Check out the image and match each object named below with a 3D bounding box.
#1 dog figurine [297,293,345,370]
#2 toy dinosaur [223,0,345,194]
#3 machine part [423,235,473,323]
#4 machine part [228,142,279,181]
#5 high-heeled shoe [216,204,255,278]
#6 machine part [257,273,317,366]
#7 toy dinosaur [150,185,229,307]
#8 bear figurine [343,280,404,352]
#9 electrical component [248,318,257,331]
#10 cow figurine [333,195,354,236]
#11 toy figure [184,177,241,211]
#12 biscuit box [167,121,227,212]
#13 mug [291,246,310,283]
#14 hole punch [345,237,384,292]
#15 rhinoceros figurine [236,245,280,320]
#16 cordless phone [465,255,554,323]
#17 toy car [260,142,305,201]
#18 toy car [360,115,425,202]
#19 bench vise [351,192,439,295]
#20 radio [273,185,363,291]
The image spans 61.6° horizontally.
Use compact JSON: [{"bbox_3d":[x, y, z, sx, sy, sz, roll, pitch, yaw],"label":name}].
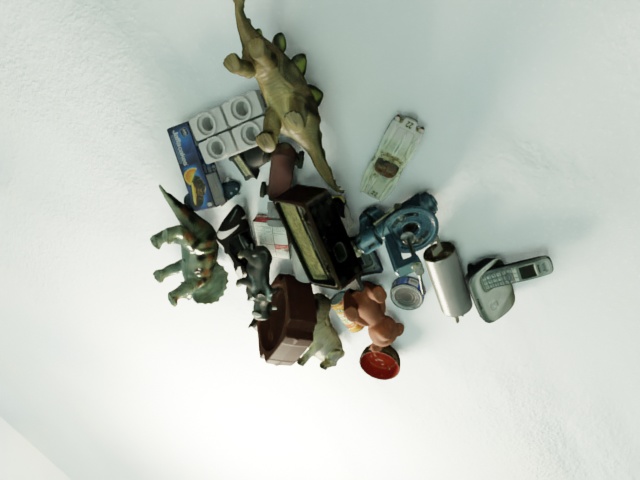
[{"bbox_3d":[0.018,0.239,1.453,0.172,0.121,0.190,8,113,-38],"label":"dog figurine"},{"bbox_3d":[-0.054,-0.258,1.033,0.105,0.198,0.470,-9,121,25],"label":"toy dinosaur"},{"bbox_3d":[0.296,0.092,1.240,0.079,0.079,0.243,-10,120,26],"label":"machine part"},{"bbox_3d":[-0.142,-0.188,1.224,0.139,0.039,0.084,-25,105,35],"label":"machine part"},{"bbox_3d":[-0.184,0.024,1.352,0.145,0.086,0.248,39,147,12],"label":"high-heeled shoe"},{"bbox_3d":[-0.087,0.205,1.384,0.087,0.201,0.201,14,133,-24],"label":"machine part"},{"bbox_3d":[-0.322,0.029,1.374,0.131,0.192,0.404,36,130,31],"label":"toy dinosaur"},{"bbox_3d":[0.139,0.201,1.346,0.120,0.132,0.195,-32,104,-1],"label":"bear figurine"},{"bbox_3d":[-0.138,0.256,1.543,0.119,0.048,0.075,43,128,-10],"label":"electrical component"},{"bbox_3d":[-0.010,-0.055,1.250,0.168,0.068,0.098,-4,123,23],"label":"cow figurine"},{"bbox_3d":[-0.262,-0.107,1.318,0.155,0.058,0.064,-13,158,26],"label":"toy figure"},{"bbox_3d":[-0.283,-0.170,1.238,0.063,0.059,0.202,-11,103,22],"label":"biscuit box"},{"bbox_3d":[-0.034,0.033,1.314,0.081,0.110,0.107,-17,122,-12],"label":"mug"},{"bbox_3d":[0.079,0.051,1.297,0.116,0.092,0.142,13,139,54],"label":"hole punch"},{"bbox_3d":[-0.147,0.103,1.323,0.112,0.073,0.190,17,113,40],"label":"rhinoceros figurine"},{"bbox_3d":[0.429,0.099,1.194,0.184,0.089,0.146,-16,118,25],"label":"cordless phone"},{"bbox_3d":[-0.086,-0.146,1.193,0.089,0.053,0.202,5,152,-5],"label":"toy car"},{"bbox_3d":[0.147,-0.167,1.117,0.073,0.056,0.201,27,130,0],"label":"toy car"},{"bbox_3d":[0.159,0.001,1.129,0.224,0.241,0.128,-23,126,10],"label":"bench vise"},{"bbox_3d":[-0.002,-0.004,1.164,0.131,0.073,0.229,10,131,54],"label":"radio"}]
